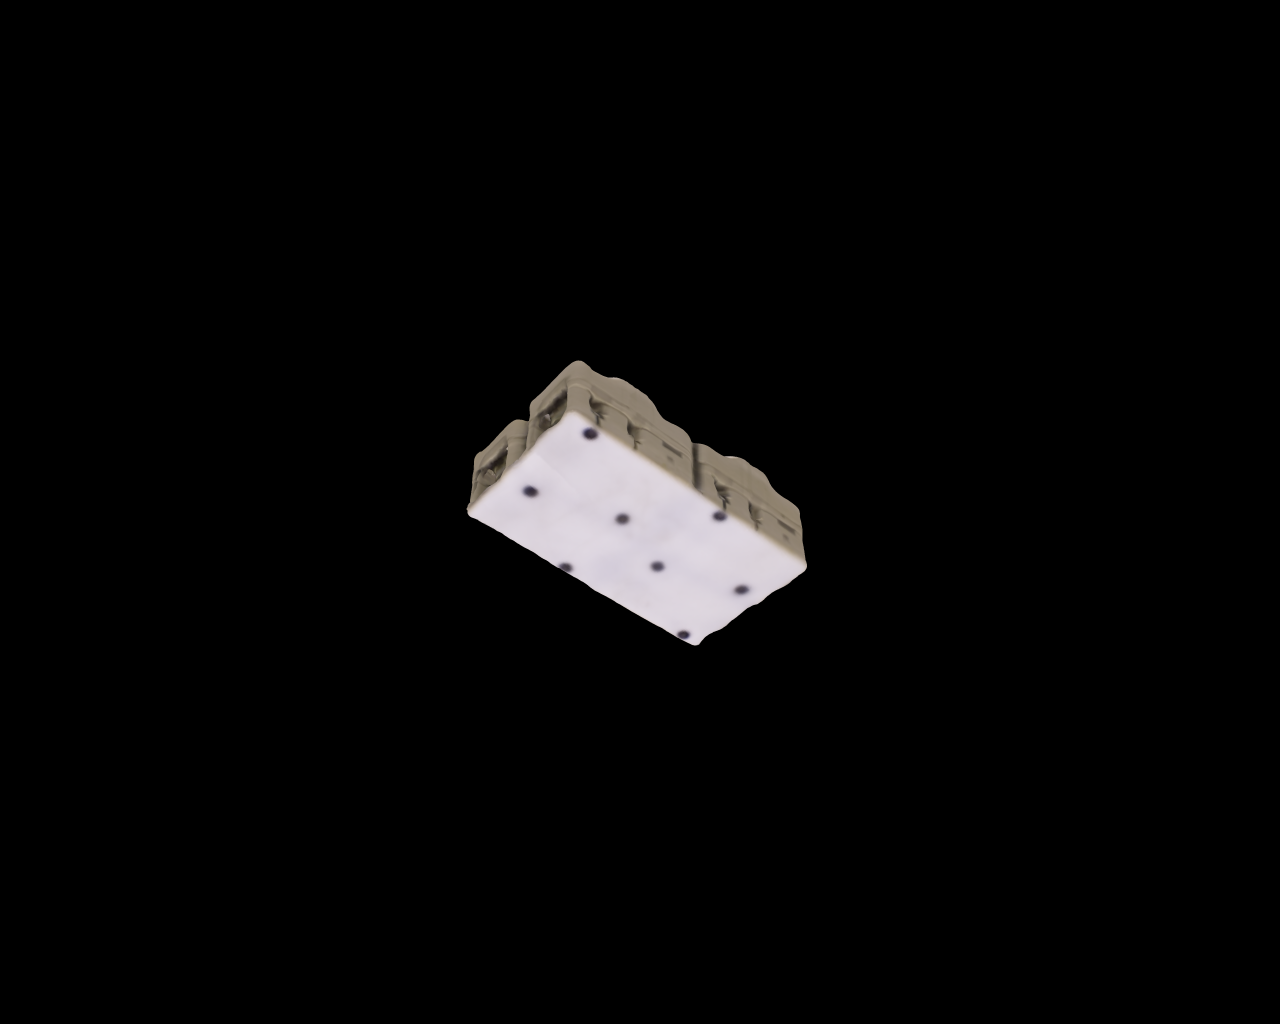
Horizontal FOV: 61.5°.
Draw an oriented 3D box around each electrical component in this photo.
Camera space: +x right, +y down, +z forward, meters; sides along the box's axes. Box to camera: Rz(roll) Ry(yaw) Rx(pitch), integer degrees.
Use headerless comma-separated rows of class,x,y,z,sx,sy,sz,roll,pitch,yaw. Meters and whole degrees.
electrical component,0.001,-0.003,0.650,0.186,0.060,0.105,32,-54,-27
